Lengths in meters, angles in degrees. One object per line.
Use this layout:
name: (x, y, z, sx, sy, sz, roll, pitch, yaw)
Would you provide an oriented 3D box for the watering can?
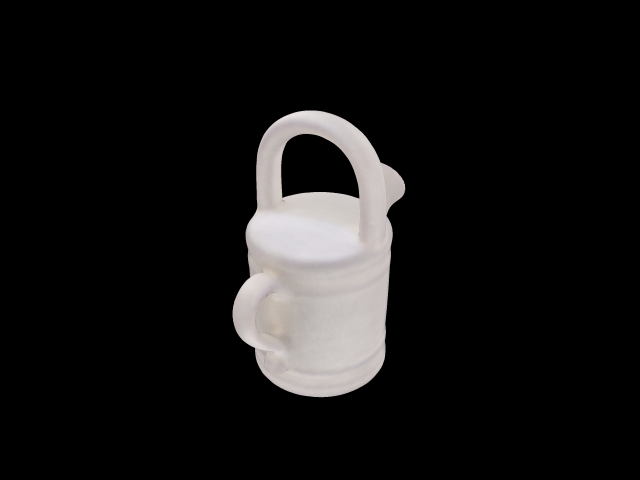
watering can: (0.002, 0.001, 0.401, 0.100, 0.194, 0.173, 7, 33, 11)
